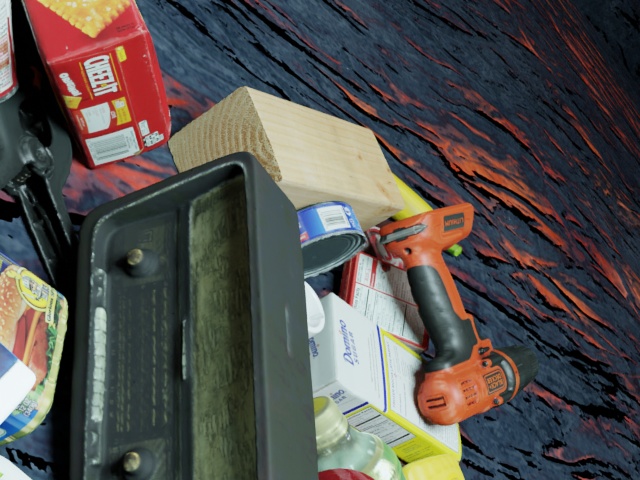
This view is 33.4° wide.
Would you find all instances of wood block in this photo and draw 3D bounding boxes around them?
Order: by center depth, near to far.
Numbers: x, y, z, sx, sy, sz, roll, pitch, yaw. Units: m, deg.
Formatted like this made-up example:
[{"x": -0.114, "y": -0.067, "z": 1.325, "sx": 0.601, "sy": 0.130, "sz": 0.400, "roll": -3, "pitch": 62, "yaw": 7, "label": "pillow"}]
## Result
[{"x": -0.023, "y": -0.057, "z": 0.936, "sx": 0.205, "sy": 0.091, "sz": 0.090, "roll": 8, "pitch": 55, "yaw": -57, "label": "wood block"}]

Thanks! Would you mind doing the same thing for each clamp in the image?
[{"x": -0.186, "y": -0.038, "z": 0.691, "sx": 0.120, "sy": 0.039, "sz": 0.171, "roll": 53, "pitch": 25, "yaw": -42, "label": "clamp"}]

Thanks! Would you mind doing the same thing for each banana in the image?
[{"x": 0.075, "y": -0.054, "z": 1.144, "sx": 0.197, "sy": 0.037, "sz": 0.070, "roll": 38, "pitch": -10, "yaw": -23, "label": "banana"}]

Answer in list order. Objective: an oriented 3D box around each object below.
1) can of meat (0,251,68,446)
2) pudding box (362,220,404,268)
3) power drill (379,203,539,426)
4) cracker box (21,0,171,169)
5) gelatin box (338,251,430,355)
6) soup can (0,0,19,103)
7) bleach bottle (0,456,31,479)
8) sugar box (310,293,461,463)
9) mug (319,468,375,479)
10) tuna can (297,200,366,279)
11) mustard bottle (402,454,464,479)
[{"x": -0.187, "y": 0.051, "z": 0.575, "sx": 0.083, "sy": 0.058, "sz": 0.102, "roll": 43, "pitch": 31, "yaw": -35, "label": "can of meat"}, {"x": 0.075, "y": 0.027, "z": 1.077, "sx": 0.113, "sy": 0.039, "sz": 0.090, "roll": 10, "pitch": 54, "yaw": -56, "label": "pudding box"}, {"x": 0.131, "y": 0.063, "z": 0.969, "sx": 0.184, "sy": 0.057, "sz": 0.187, "roll": -10, "pitch": 81, "yaw": -56, "label": "power drill"}, {"x": -0.172, "y": -0.180, "z": 0.740, "sx": 0.164, "sy": 0.072, "sz": 0.214, "roll": 94, "pitch": -25, "yaw": -70, "label": "cracker box"}, {"x": 0.060, "y": 0.060, "z": 0.980, "sx": 0.089, "sy": 0.030, "sz": 0.073, "roll": 22, "pitch": 56, "yaw": -19, "label": "gelatin box"}, {"x": -0.219, "y": -0.139, "z": 0.645, "sx": 0.068, "sy": 0.102, "sz": 0.068, "roll": 6, "pitch": 36, "yaw": -4, "label": "soup can"}, {"x": -0.153, "y": 0.157, "z": 0.516, "sx": 0.251, "sy": 0.068, "sz": 0.102, "roll": 53, "pitch": 26, "yaw": -7, "label": "bleach bottle"}, {"x": 0.053, "y": 0.128, "z": 0.927, "sx": 0.176, "sy": 0.048, "sz": 0.093, "roll": 35, "pitch": 36, "yaw": -34, "label": "sugar box"}, {"x": 0.009, "y": 0.182, "z": 0.653, "sx": 0.117, "sy": 0.093, "sz": 0.081, "roll": 30, "pitch": -5, "yaw": -12, "label": "mug"}, {"x": -0.006, "y": 0.001, "z": 0.910, "sx": 0.086, "sy": 0.086, "sz": 0.034, "roll": 10, "pitch": 52, "yaw": -57, "label": "tuna can"}, {"x": 0.114, "y": 0.272, "z": 0.864, "sx": 0.096, "sy": 0.058, "sz": 0.192, "roll": 11, "pitch": 53, "yaw": -60, "label": "mustard bottle"}]
